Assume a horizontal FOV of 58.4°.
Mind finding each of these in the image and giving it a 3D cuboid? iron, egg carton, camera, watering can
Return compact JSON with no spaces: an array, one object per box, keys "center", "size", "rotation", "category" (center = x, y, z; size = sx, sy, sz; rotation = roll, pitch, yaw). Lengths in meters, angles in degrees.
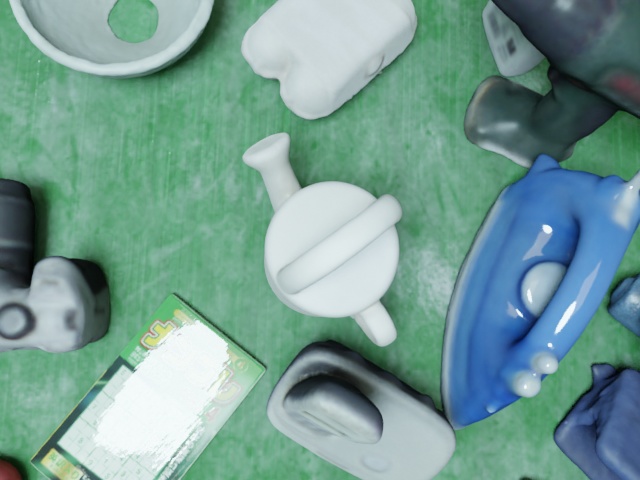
[{"center":[0.185,0.050,0.469],"size":[0.118,0.141,0.258],"rotation":[28,81,-2],"category":"iron"},{"center":[0.011,-0.183,0.515],"size":[0.107,0.069,0.150],"rotation":[45,81,1],"category":"egg carton"},{"center":[-0.249,0.020,0.448],"size":[0.143,0.100,0.137],"rotation":[-1,83,-6],"category":"camera"},{"center":[0.002,0.003,0.429],"size":[0.173,0.194,0.101],"rotation":[35,81,-1],"category":"watering can"}]

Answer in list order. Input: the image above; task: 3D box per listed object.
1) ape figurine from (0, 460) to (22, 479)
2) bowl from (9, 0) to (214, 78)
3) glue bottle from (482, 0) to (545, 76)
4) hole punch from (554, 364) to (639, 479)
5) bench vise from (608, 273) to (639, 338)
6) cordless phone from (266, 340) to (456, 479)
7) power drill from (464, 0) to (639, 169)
[{"center":[-0.268,0.209,0.427],"size":[0.078,0.092,0.076],"rotation":[42,81,1],"category":"ape figurine"},{"center":[-0.171,-0.209,0.497],"size":[0.167,0.074,0.167],"rotation":[1,83,-6],"category":"bowl"},{"center":[0.192,-0.207,0.484],"size":[0.037,0.173,0.078],"rotation":[-14,85,-7],"category":"glue bottle"},{"center":[0.276,0.171,0.489],"size":[0.108,0.091,0.101],"rotation":[42,81,0],"category":"hole punch"},{"center":[0.363,0.094,0.443],"size":[0.207,0.219,0.121],"rotation":[26,81,-2],"category":"bench vise"},{"center":[0.037,0.140,0.420],"size":[0.147,0.185,0.094],"rotation":[28,81,-2],"category":"cordless phone"},{"center":[0.196,-0.127,0.458],"size":[0.229,0.208,0.076],"rotation":[22,81,-3],"category":"power drill"}]
